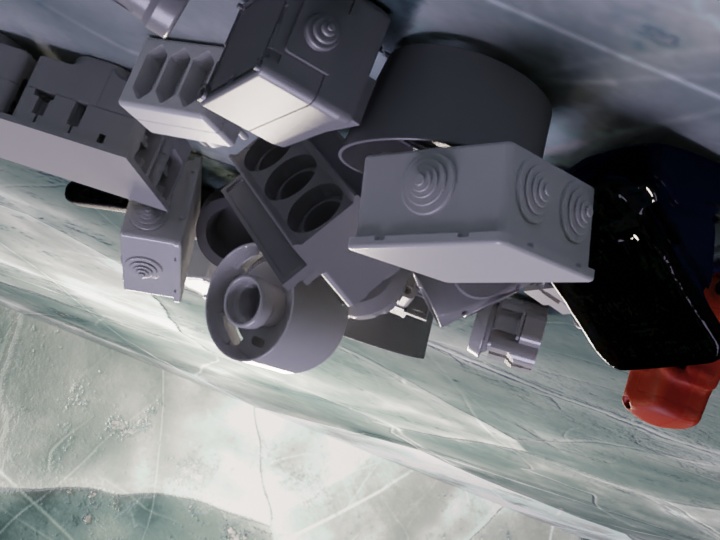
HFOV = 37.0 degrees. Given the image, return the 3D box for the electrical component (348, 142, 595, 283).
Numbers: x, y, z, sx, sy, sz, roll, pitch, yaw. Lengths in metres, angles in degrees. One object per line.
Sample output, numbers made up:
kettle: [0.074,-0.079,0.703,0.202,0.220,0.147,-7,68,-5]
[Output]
electrical component: [0.056,-0.026,0.518,0.100,0.048,0.100,-1,168,39]

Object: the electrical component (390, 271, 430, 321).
electrical component: [0.028,0.008,0.918,0.081,0.042,0.064,20,165,-2]

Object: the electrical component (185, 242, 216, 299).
electrical component: [-0.143,-0.007,1.063,0.062,0.061,0.096,31,163,-37]

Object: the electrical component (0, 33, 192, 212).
electrical component: [-0.224,-0.113,0.773,0.186,0.060,0.105,18,166,10]

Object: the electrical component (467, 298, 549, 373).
electrical component: [0.125,0.052,0.917,0.057,0.058,0.078,16,166,7]

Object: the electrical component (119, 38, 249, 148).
electrical component: [-0.095,-0.101,0.664,0.066,0.047,0.077,13,165,28]

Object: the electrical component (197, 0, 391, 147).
electrical component: [-0.028,-0.103,0.528,0.061,0.061,0.096,27,165,-24]

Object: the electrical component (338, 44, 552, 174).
electrical component: [0.046,-0.069,0.547,0.099,0.064,0.099,19,166,5]

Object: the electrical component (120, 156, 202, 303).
electrical component: [-0.159,-0.035,0.859,0.048,0.099,0.099,10,146,-4]

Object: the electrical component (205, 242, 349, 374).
electrical component: [-0.067,0.028,0.817,0.099,0.099,0.064,9,177,38]

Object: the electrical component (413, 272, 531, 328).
electrical component: [0.080,0.002,0.718,0.044,0.077,0.079,64,179,6]

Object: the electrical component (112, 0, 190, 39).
electrical component: [-0.107,-0.144,0.534,0.046,0.040,0.040,30,164,-14]

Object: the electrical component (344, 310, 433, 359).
electrical component: [0.022,0.054,1.053,0.099,0.064,0.099,19,166,5]

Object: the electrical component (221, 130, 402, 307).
electrical component: [-0.026,-0.036,0.632,0.063,0.079,0.121,51,180,-37]

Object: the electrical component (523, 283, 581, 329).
electrical component: [0.154,0.012,0.748,0.055,0.048,0.066,33,163,-18]

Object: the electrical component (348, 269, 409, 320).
electrical component: [0.000,0.000,0.850,0.080,0.080,0.051,18,171,9]
